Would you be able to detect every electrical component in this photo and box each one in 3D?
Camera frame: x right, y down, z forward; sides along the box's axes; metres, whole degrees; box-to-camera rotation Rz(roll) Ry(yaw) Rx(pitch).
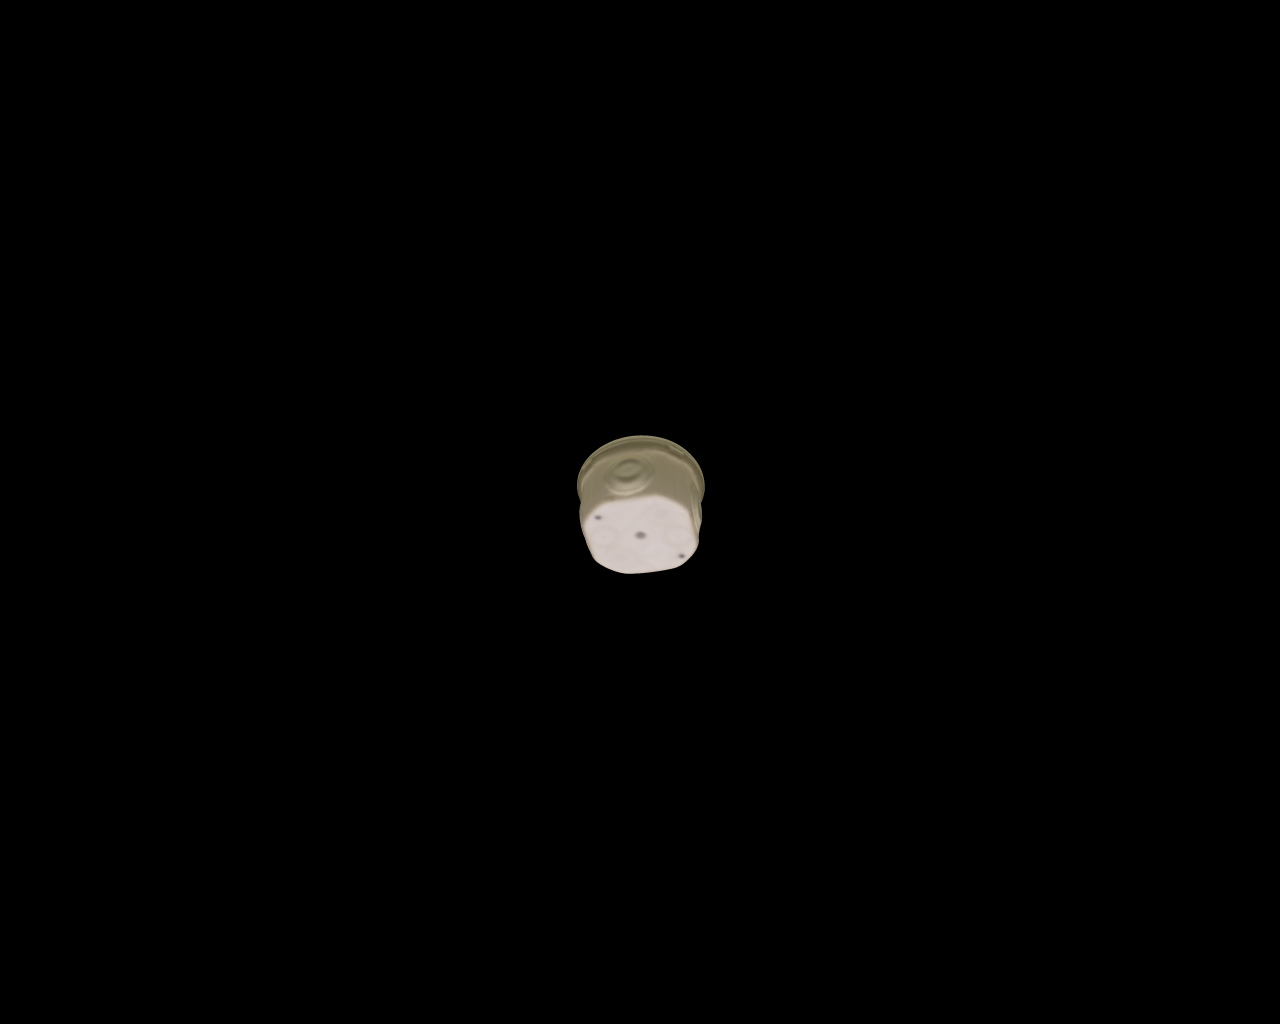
[{"bbox_3d":[0.001,-0.003,0.650,0.080,0.080,0.051,0,44,0],"label":"electrical component"}]
